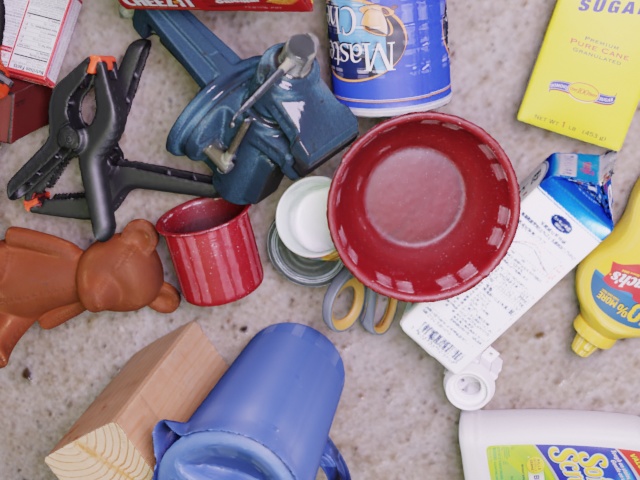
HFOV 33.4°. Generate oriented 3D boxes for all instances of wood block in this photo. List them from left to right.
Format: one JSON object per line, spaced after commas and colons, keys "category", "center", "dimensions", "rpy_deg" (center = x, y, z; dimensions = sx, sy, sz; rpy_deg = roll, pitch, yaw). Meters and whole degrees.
{"category": "wood block", "center": [-0.163, 0.173, 1.031], "dimensions": [0.090, 0.206, 0.091], "rpy_deg": [-30, 101, 22]}

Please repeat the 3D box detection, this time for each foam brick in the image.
{"category": "foam brick", "center": [-0.296, -0.131, 1.016], "dimensions": [0.051, 0.078, 0.053], "rpy_deg": [15, 113, 10]}

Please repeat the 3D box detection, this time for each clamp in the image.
{"category": "clamp", "center": [-0.234, -0.092, 0.999], "dimensions": [0.120, 0.039, 0.171], "rpy_deg": [14, 99, 13]}
{"category": "clamp", "center": [-0.206, -0.088, 1.031], "dimensions": [0.210, 0.036, 0.164], "rpy_deg": [-19, 100, 20]}

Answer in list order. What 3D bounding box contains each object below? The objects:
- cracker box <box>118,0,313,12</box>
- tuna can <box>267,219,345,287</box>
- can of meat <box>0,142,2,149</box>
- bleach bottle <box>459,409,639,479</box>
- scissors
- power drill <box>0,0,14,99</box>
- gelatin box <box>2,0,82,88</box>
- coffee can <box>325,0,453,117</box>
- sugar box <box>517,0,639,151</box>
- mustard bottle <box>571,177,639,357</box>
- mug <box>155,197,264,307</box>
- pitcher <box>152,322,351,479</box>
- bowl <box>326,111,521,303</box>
{"category": "cracker box", "center": [-0.077, -0.292, 0.847], "dimensions": [0.164, 0.072, 0.213], "rpy_deg": [4, 80, 13]}
{"category": "tuna can", "center": [-0.007, 0.001, 1.017], "dimensions": [0.086, 0.033, 0.086], "rpy_deg": [5, 113, 12]}
{"category": "can of meat", "center": [-0.361, -0.050, 1.052], "dimensions": [0.057, 0.102, 0.084], "rpy_deg": [16, 116, 8]}
{"category": "bleach bottle", "center": [0.264, 0.202, 1.012], "dimensions": [0.251, 0.068, 0.102], "rpy_deg": [-6, 109, 14]}
{"category": "scissors", "center": [0.039, 0.002, 0.985], "dimensions": [0.016, 0.096, 0.202], "rpy_deg": [24, 125, 48]}
{"category": "power drill", "center": [-0.340, -0.221, 0.961], "dimensions": [0.185, 0.057, 0.187], "rpy_deg": [1, 82, 16]}
{"category": "gelatin box", "center": [-0.270, -0.193, 0.990], "dimensions": [0.073, 0.030, 0.089], "rpy_deg": [15, 84, 9]}
{"category": "coffee can", "center": [0.056, -0.183, 0.889], "dimensions": [0.103, 0.102, 0.140], "rpy_deg": [0, 111, 14]}
{"category": "sugar box", "center": [0.234, -0.171, 0.879], "dimensions": [0.093, 0.048, 0.176], "rpy_deg": [18, 116, 7]}
{"category": "mustard bottle", "center": [0.282, 0.028, 0.939], "dimensions": [0.096, 0.058, 0.192], "rpy_deg": [29, 116, -4]}
{"category": "mug", "center": [-0.109, 0.009, 1.024], "dimensions": [0.117, 0.093, 0.081], "rpy_deg": [11, 123, 44]}
{"category": "pitcher", "center": [-0.044, 0.180, 0.982], "dimensions": [0.145, 0.242, 0.149], "rpy_deg": [-3, 110, 15]}
{"category": "bowl", "center": [0.084, -0.031, 0.900], "dimensions": [0.162, 0.055, 0.162], "rpy_deg": [-1, 104, -4]}
